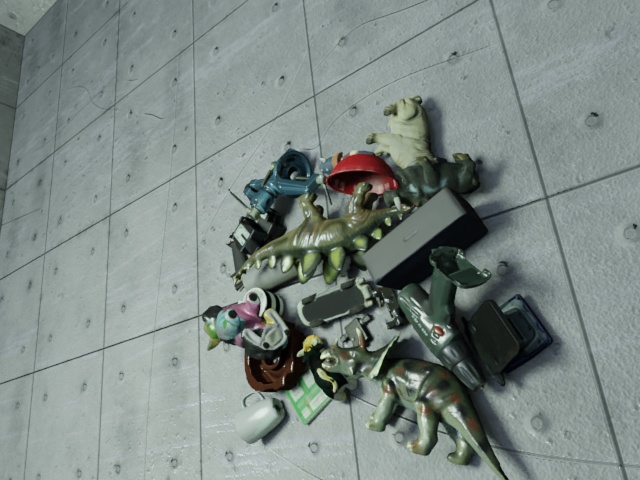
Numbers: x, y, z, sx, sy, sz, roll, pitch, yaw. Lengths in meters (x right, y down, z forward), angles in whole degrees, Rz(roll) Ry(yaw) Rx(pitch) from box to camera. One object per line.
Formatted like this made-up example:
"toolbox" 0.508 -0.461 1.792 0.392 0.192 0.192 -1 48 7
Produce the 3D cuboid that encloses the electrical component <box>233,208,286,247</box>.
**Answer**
"electrical component" -0.156 -0.022 1.430 0.115 0.058 0.134 35 100 39

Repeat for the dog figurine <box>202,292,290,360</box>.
"dog figurine" -0.189 0.219 1.262 0.191 0.108 0.219 45 141 -2

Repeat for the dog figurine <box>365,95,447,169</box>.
"dog figurine" 0.220 -0.209 1.159 0.191 0.121 0.172 36 104 26

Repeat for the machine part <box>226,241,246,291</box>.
"machine part" -0.223 0.063 1.475 0.084 0.039 0.139 -41 56 33

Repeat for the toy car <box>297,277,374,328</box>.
"toy car" 0.034 0.142 1.217 0.202 0.056 0.073 -24 84 32

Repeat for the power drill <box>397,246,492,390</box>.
"power drill" 0.239 0.129 0.967 0.232 0.086 0.207 49 149 41

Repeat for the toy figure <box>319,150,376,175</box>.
"toy figure" 0.067 -0.181 1.289 0.155 0.058 0.064 2 101 37

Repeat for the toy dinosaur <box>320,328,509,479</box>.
"toy dinosaur" 0.195 0.290 1.011 0.405 0.131 0.192 14 86 35

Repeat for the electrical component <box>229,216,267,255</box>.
"electrical component" -0.176 -0.001 1.370 0.119 0.047 0.074 41 105 39

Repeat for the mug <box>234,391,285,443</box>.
"mug" -0.141 0.411 1.279 0.107 0.080 0.110 -34 53 16

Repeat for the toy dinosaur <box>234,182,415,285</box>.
"toy dinosaur" -0.002 -0.004 1.209 0.472 0.105 0.198 -15 63 28

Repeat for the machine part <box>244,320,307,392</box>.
"machine part" -0.106 0.276 1.279 0.179 0.056 0.179 -16 64 36

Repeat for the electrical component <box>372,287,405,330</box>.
"electrical component" 0.145 0.141 1.126 0.045 0.078 0.102 -23 66 6

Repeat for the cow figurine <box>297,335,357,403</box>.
"cow figurine" 0.002 0.273 1.176 0.068 0.098 0.167 -46 55 5

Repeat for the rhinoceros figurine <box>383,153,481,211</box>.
"rhinoceros figurine" 0.218 -0.113 1.066 0.190 0.073 0.112 -12 102 3

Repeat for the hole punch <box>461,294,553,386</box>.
"hole punch" 0.332 0.168 0.958 0.142 0.092 0.115 61 147 31

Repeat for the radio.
"radio" 0.209 0.007 1.066 0.229 0.131 0.073 -40 55 24

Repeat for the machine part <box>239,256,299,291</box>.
"machine part" -0.113 0.077 1.351 0.243 0.079 0.079 -29 60 32

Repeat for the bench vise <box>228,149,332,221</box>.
"bench vise" -0.082 -0.137 1.335 0.241 0.128 0.223 10 49 46

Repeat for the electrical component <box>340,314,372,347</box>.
"electrical component" 0.085 0.207 1.182 0.094 0.021 0.063 -45 53 20
